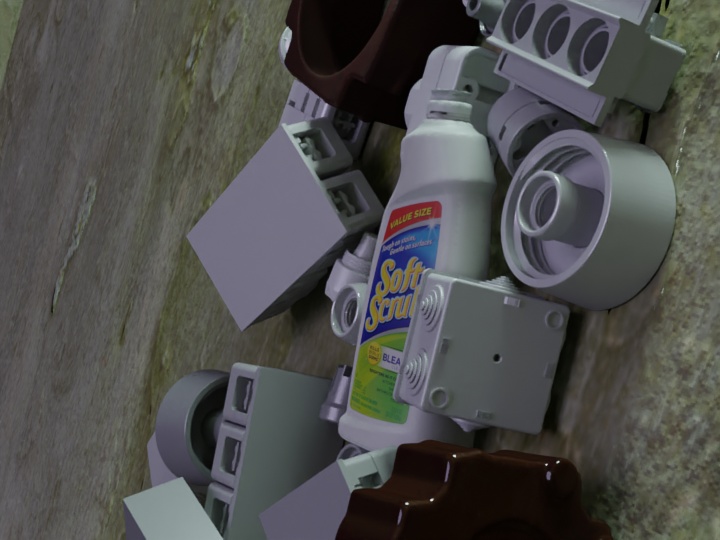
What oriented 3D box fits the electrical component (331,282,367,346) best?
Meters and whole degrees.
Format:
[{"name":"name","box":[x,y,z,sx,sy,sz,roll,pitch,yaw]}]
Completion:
[{"name":"electrical component","box":[0.011,0.037,0.839,0.048,0.055,0.066,-21,60,55]}]

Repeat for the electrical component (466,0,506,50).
[{"name":"electrical component","box":[0.105,-0.178,0.761,0.048,0.062,0.048,-32,52,51]}]

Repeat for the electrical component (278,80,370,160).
[{"name":"electrical component","box":[-0.034,-0.135,0.991,0.089,0.050,0.055,38,111,58]}]

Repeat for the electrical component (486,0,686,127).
[{"name":"electrical component","box":[0.142,-0.142,0.681,0.121,0.063,0.078,47,118,56]}]

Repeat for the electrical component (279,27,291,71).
[{"name":"electrical component","box":[-0.042,-0.215,1.032,0.057,0.058,0.078,1,79,57]}]

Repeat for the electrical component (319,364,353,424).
[{"name":"electrical component","box":[-0.008,0.102,0.862,0.040,0.040,0.046,2,73,60]}]

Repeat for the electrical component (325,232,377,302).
[{"name":"electrical component","box":[0.000,0.000,0.886,0.043,0.043,0.062,41,112,57]}]

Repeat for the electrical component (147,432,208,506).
[{"name":"electrical component","box":[-0.175,0.190,1.100,0.099,0.048,0.099,-55,36,32]}]

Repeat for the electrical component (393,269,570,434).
[{"name":"electrical component","box":[0.078,0.052,0.678,0.048,0.100,0.099,-166,89,-73]}]

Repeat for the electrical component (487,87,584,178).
[{"name":"electrical component","box":[0.115,-0.090,0.716,0.055,0.055,0.047,-61,29,25]}]

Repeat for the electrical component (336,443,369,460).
[{"name":"electrical component","box":[0.015,0.151,0.786,0.066,0.055,0.048,19,95,60]}]

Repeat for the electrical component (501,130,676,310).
[{"name":"electrical component","box":[0.131,-0.034,0.658,0.108,0.060,0.108,-31,53,51]}]

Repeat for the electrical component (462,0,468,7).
[{"name":"electrical component","box":[0.090,-0.209,0.789,0.040,0.078,0.040,-30,45,35]}]

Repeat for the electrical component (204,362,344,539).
[{"name":"electrical component","box":[-0.071,0.158,0.894,0.062,0.089,0.150,1,79,60]}]

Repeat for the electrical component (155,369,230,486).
[{"name":"electrical component","box":[-0.124,0.145,0.979,0.060,0.108,0.108,-6,73,52]}]

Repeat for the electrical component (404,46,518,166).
[{"name":"electrical component","box":[0.072,-0.116,0.800,0.059,0.054,0.095,24,99,60]}]

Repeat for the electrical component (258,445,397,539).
[{"name":"electrical component","box":[0.017,0.220,0.697,0.105,0.060,0.186,-42,66,44]}]

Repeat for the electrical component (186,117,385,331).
[{"name":"electrical component","box":[-0.066,-0.039,0.951,0.186,0.060,0.105,-41,76,45]}]
